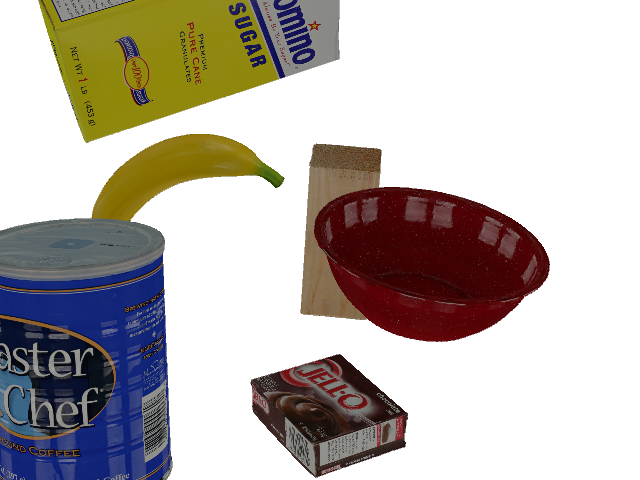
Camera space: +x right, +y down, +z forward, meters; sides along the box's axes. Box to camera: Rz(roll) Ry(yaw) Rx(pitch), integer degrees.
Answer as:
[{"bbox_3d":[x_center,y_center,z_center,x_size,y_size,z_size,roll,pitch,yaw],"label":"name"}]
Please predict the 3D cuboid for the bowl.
[{"bbox_3d":[0.072,0.022,0.736,0.162,0.055,0.162,6,28,-4],"label":"bowl"}]

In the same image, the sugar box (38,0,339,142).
[{"bbox_3d":[-0.074,-0.130,0.655,0.176,0.048,0.093,-19,-37,-12],"label":"sugar box"}]

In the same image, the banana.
[{"bbox_3d":[-0.129,-0.048,0.893,0.198,0.069,0.037,-15,17,29],"label":"banana"}]

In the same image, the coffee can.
[{"bbox_3d":[-0.137,0.067,0.606,0.103,0.140,0.103,0,15,0],"label":"coffee can"}]

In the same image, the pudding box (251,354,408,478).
[{"bbox_3d":[0.006,0.144,0.893,0.089,0.039,0.114,-14,30,-26],"label":"pudding box"}]

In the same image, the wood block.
[{"bbox_3d":[0.026,-0.012,1.386,0.090,0.206,0.090,5,25,1],"label":"wood block"}]
